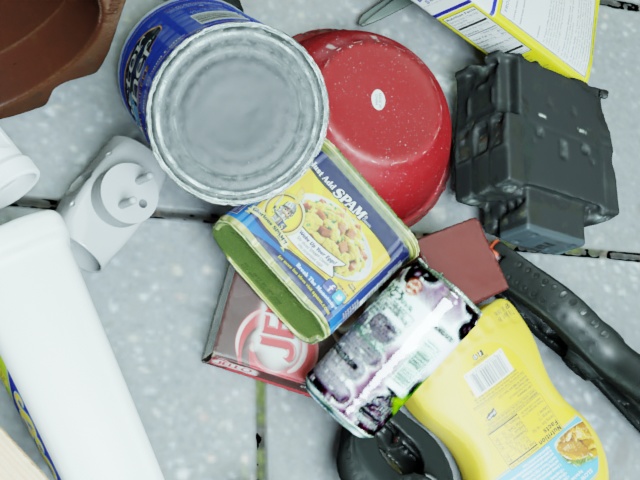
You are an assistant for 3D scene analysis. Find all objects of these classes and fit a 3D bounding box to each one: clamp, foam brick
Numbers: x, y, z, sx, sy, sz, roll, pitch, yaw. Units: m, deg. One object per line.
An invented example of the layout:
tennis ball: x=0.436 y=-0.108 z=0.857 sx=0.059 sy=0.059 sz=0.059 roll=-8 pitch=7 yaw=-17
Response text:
clamp: x=0.067 y=0.166 z=0.654 sx=0.120 sy=0.039 sz=0.171 roll=16 pitch=39 yaw=-34
foam brick: x=0.079 y=0.026 z=0.714 sx=0.051 sy=0.078 sz=0.053 roll=-19 pitch=81 yaw=-24
clamp: x=0.191 y=0.081 z=0.733 sx=0.210 sy=0.164 sz=0.036 roll=41 pitch=83 yaw=19

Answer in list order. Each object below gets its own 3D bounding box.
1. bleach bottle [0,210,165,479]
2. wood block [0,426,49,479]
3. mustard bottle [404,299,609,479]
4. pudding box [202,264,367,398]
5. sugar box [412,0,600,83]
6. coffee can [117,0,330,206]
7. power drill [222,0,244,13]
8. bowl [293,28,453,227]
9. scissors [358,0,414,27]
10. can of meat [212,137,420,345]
bleach bottle: x=-0.125 y=0.114 z=0.592 sx=0.068 sy=0.103 sz=0.251 roll=-24 pitch=83 yaw=-21
wood block: x=-0.247 y=0.089 z=0.560 sx=0.206 sy=0.090 sz=0.090 roll=48 pitch=63 yaw=-1
mustard bottle: x=0.136 y=0.142 z=0.710 sx=0.096 sy=0.058 sz=0.191 roll=-33 pitch=87 yaw=-20
pudding box: x=-0.018 y=0.039 z=0.693 sx=0.090 sy=0.039 sz=0.113 roll=19 pitch=68 yaw=-15
sugar box: x=0.135 y=-0.186 z=0.794 sx=0.176 sy=0.048 sz=0.093 roll=27 pitch=64 yaw=-30
coffee can: x=-0.063 y=-0.088 z=0.642 sx=0.102 sy=0.140 sz=0.103 roll=-5 pitch=109 yaw=-15
power drill: x=-0.029 y=-0.218 z=0.760 sx=0.187 sy=0.057 sz=0.184 roll=-14 pitch=84 yaw=-26
bowl: x=0.032 y=-0.086 z=0.744 sx=0.162 sy=0.055 sz=0.162 roll=6 pitch=71 yaw=-19
scissors: x=0.097 y=-0.230 z=0.835 sx=0.201 sy=0.016 sz=0.096 roll=-19 pitch=83 yaw=-26
can of meat: x=-0.004 y=0.001 z=0.656 sx=0.083 sy=0.058 sz=0.102 roll=-42 pitch=91 yaw=-23
